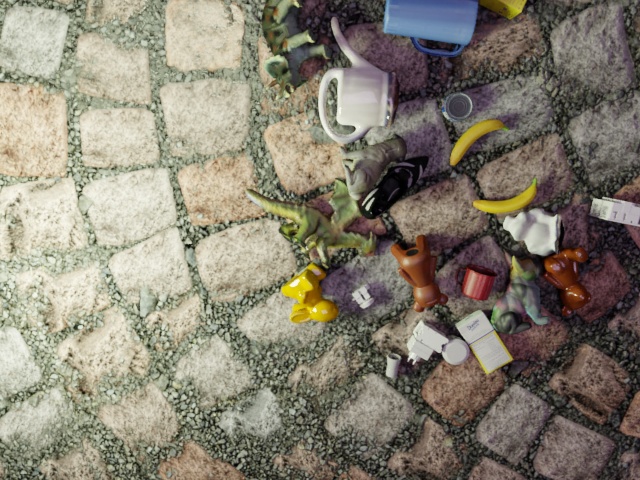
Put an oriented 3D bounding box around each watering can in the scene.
[{"bbox_3d":[0.112,-0.441,1.438,0.224,0.104,0.346,4,95,1],"label":"watering can"}]

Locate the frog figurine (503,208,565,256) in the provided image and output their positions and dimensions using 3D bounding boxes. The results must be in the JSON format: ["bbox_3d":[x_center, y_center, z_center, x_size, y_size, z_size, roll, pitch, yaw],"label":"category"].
[{"bbox_3d":[0.624,-0.026,1.507,0.160,0.124,0.135,7,112,36],"label":"frog figurine"}]

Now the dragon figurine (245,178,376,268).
[{"bbox_3d":[0.005,-0.076,1.509,0.409,0.122,0.244,45,79,-7],"label":"dragon figurine"}]
